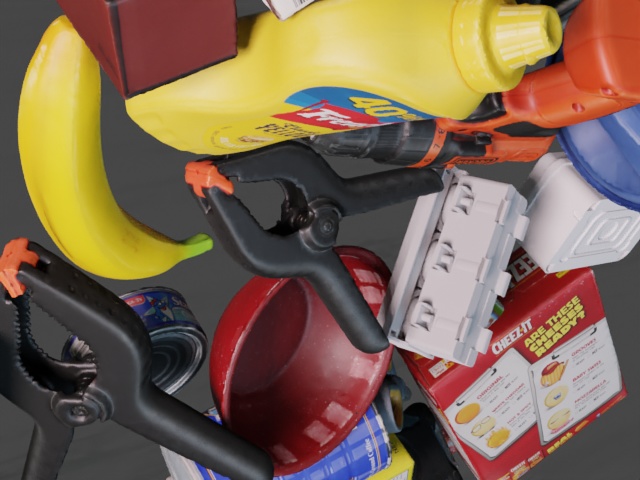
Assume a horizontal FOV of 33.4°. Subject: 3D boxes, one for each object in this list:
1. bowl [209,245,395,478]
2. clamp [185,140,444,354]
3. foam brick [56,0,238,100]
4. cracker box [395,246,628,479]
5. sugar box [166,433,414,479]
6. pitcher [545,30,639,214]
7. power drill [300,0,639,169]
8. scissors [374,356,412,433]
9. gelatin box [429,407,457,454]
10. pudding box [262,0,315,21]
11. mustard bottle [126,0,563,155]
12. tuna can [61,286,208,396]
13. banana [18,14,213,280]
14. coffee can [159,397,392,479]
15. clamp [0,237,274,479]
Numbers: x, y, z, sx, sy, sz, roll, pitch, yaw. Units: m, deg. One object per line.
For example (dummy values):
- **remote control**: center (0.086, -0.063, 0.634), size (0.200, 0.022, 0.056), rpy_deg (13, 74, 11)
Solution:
- **bowl**: center (-0.020, 0.071, 0.701), size (0.161, 0.055, 0.162), rpy_deg (-25, 127, -39)
- **clamp**: center (-0.004, 0.001, 0.620), size (0.171, 0.039, 0.120), rpy_deg (12, 85, -33)
- **foam brick**: center (-0.074, -0.105, 0.423), size (0.051, 0.078, 0.053), rpy_deg (-26, 149, -18)
- **cracker box**: center (0.172, 0.113, 0.934), size (0.164, 0.072, 0.213), rpy_deg (-36, 137, -4)
- **sugar box**: center (-0.023, 0.191, 0.850), size (0.176, 0.093, 0.048), rpy_deg (-25, 146, -20)
- **pitcher**: center (0.284, -0.115, 0.715), size (0.242, 0.145, 0.149), rpy_deg (-27, 148, -22)
- **power drill**: center (0.103, -0.080, 0.572), size (0.184, 0.057, 0.188), rpy_deg (-5, 176, -35)
- **scissors**: center (0.058, 0.105, 0.876), size (0.016, 0.096, 0.201), rpy_deg (-13, -178, 9)
- **gelatin box**: center (0.143, 0.168, 1.048), size (0.089, 0.030, 0.073), rpy_deg (-43, 149, 9)
- **pudding box**: center (0.004, -0.152, 0.427), size (0.113, 0.090, 0.039), rpy_deg (-33, 146, -5)
- **mustard bottle**: center (0.012, -0.075, 0.460), size (0.192, 0.058, 0.096), rpy_deg (-4, 173, 38)
- **tuna can**: center (-0.113, 0.070, 0.657), size (0.086, 0.034, 0.086), rpy_deg (-26, 147, -18)
- **banana**: center (-0.111, -0.029, 0.530), size (0.069, 0.037, 0.198), rpy_deg (-48, 153, -16)
- **coffee can**: center (-0.033, 0.155, 0.782), size (0.140, 0.103, 0.103), rpy_deg (-26, 147, -19)
- **clamp**: center (-0.139, 0.091, 0.603), size (0.165, 0.036, 0.210), rpy_deg (-18, 125, 13)
